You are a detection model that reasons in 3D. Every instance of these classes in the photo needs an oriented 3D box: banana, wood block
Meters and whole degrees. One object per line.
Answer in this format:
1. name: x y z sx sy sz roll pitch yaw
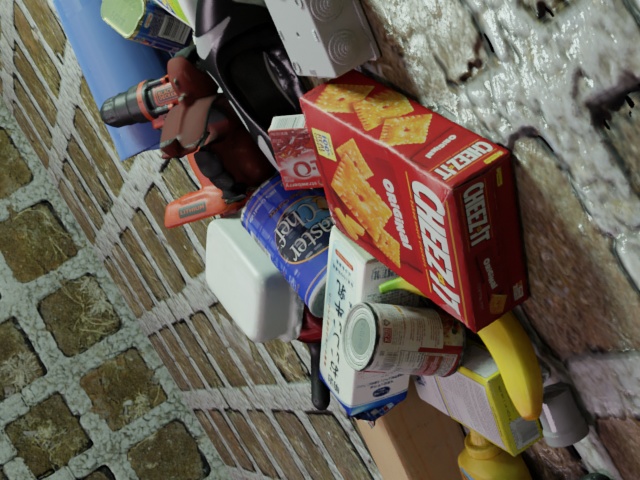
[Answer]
1. banana: 0.144 0.079 0.977 0.198 0.070 0.037 41 -171 32
2. wood block: 0.114 0.239 1.269 0.091 0.090 0.206 19 137 63

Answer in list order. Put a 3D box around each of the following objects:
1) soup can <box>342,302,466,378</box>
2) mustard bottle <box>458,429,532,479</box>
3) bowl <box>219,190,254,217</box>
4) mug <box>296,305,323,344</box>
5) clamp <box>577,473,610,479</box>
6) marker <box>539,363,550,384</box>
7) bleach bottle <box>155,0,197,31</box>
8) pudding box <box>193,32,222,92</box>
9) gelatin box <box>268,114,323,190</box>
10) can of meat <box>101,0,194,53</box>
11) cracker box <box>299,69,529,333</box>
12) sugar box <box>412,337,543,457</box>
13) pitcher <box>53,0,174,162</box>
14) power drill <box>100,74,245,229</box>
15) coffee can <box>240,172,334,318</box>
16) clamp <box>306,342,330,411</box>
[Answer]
1. soup can: 0.081 0.097 1.036 0.069 0.102 0.068 -23 63 60
2. mustard bottle: 0.195 0.269 1.153 0.096 0.058 0.191 27 145 55
3. bowl: -0.074 -0.009 1.419 0.162 0.055 0.162 50 160 25
4. mug: -0.004 0.068 1.308 0.117 0.093 0.082 59 157 -3
5. clamp: 0.224 0.295 1.068 0.210 0.036 0.164 -9 115 47
6. marker: 0.168 0.093 1.006 0.121 0.020 0.020 45 157 37
7. bleach bottle: -0.167 -0.297 1.195 0.251 0.068 0.102 35 151 55
8. pudding box: -0.096 -0.187 1.221 0.090 0.039 0.113 37 155 43
9. gelatin box: 0.000 -0.088 1.058 0.030 0.089 0.073 -72 -27 -49
10. can of meat: -0.204 -0.266 1.278 0.102 0.083 0.057 40 111 43
11. cracker box: 0.080 -0.038 0.942 0.214 0.072 0.164 38 153 45
12. sugar box: 0.150 0.145 1.095 0.176 0.048 0.093 29 144 63
13. pitcher: -0.250 -0.239 1.428 0.145 0.149 0.243 -126 11 -82
14. power drill: -0.181 -0.113 1.337 0.185 0.057 0.187 -13 97 28
15. coffee can: -0.008 0.001 1.186 0.140 0.102 0.103 50 160 26
16. clamp: 0.011 0.126 1.392 0.039 0.120 0.171 -11 92 29
